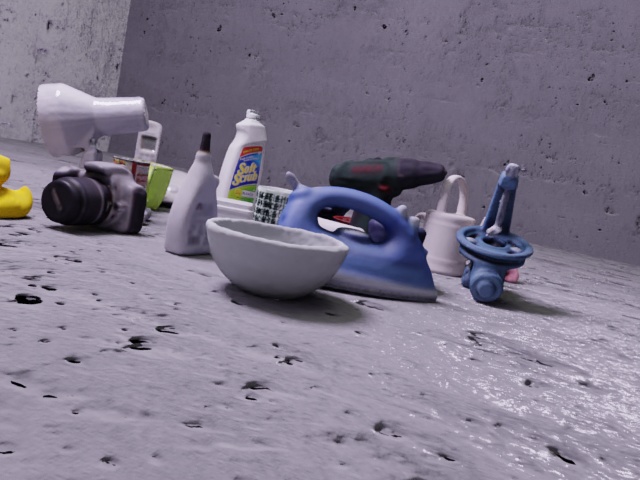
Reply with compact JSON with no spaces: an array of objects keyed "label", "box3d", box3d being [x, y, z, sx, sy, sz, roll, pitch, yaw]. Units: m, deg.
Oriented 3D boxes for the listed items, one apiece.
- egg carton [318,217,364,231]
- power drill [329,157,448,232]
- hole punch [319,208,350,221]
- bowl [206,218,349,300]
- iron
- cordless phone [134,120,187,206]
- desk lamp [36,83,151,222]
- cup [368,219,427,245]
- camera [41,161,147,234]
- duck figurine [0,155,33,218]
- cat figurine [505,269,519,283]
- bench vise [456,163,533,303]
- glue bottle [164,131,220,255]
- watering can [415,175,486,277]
[{"label":"egg carton","box3d":[0.009,0.003,0.966,0.149,0.069,0.107,15,8,30]},{"label":"power drill","box3d":[0.121,-0.067,1.140,0.229,0.208,0.076,14,7,18]},{"label":"hole punch","box3d":[0.011,-0.065,1.430,0.109,0.091,0.100,6,9,-35]},{"label":"bowl","box3d":[-0.054,0.026,0.661,0.167,0.075,0.167,11,7,-1]},{"label":"iron","box3d":[0.053,-0.004,0.800,0.258,0.141,0.118,11,7,-6]},{"label":"cordless phone","box3d":[-0.358,-0.171,1.304,0.148,0.185,0.094,8,8,-24]},{"label":"desk lamp","box3d":[-0.383,-0.152,0.988,0.203,0.213,0.117,10,7,-13]},{"label":"cup","box3d":[0.120,0.020,0.907,0.091,0.095,0.118,16,8,32]},{"label":"camera","box3d":[-0.349,-0.070,0.847,0.143,0.101,0.137,14,7,17]},{"label":"duck figurine","box3d":[-0.456,-0.078,0.803,0.077,0.086,0.105,16,9,36]},{"label":"cat figurine","box3d":[0.361,0.021,1.199,0.128,0.118,0.067,10,7,-11]},{"label":"bench vise","box3d":[0.280,-0.018,0.953,0.121,0.220,0.207,11,7,-5]},{"label":"glue bottle","box3d":[-0.171,-0.066,0.805,0.037,0.173,0.078,15,8,28]},{"label":"watering can","box3d":[0.263,-0.030,1.136,0.172,0.194,0.101,14,7,21]}]
